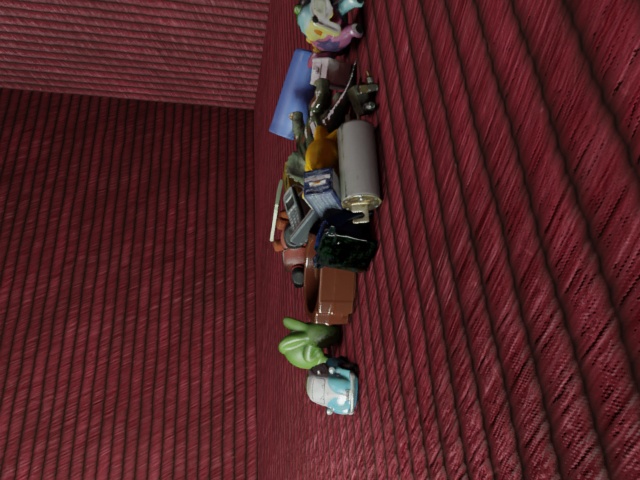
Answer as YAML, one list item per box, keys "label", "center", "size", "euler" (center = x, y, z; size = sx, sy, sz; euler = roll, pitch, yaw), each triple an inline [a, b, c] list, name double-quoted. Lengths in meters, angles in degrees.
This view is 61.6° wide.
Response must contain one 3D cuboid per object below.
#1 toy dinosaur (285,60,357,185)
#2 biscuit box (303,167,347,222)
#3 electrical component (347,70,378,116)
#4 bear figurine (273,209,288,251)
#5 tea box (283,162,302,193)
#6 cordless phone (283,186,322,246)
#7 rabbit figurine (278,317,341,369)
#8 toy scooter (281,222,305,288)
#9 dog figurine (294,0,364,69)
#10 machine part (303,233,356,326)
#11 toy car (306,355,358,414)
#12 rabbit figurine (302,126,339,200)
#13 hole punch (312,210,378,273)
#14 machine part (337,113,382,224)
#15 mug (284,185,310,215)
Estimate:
- label: "toy dinosaur"
  center: [0.004, -0.249, 1.282]
  size: [0.405, 0.131, 0.192]
  euler: [140, 129, -72]
- label: "biscuit box"
  center: [0.026, -0.073, 1.098]
  size: [0.202, 0.063, 0.059]
  euler: [52, -146, -61]
- label: "electrical component"
  center: [0.089, -0.297, 1.102]
  size: [0.078, 0.045, 0.102]
  euler: [64, 171, -3]
- label: "bear figurine"
  center: [-0.092, -0.060, 1.699]
  size: [0.196, 0.132, 0.120]
  euler: [-113, 29, -50]
- label: "tea box"
  center: [-0.056, -0.158, 1.610]
  size: [0.170, 0.098, 0.068]
  euler: [-98, 16, -46]
- label: "cordless phone"
  center: [-0.033, -0.088, 1.365]
  size: [0.146, 0.088, 0.184]
  euler: [-51, 44, 32]
- label: "rabbit figurine"
  center: [-0.022, 0.236, 1.322]
  size: [0.170, 0.159, 0.121]
  euler: [-47, 31, 50]
- label: "toy scooter"
  center: [-0.066, 0.038, 1.471]
  size: [0.135, 0.075, 0.183]
  euler: [157, 108, -88]
- label: "dog figurine"
  center: [0.000, -0.481, 1.250]
  size: [0.219, 0.191, 0.108]
  euler: [-14, 80, 61]
- label: "machine part"
  center: [0.020, 0.086, 1.248]
  size: [0.201, 0.087, 0.200]
  euler: [-157, 70, -78]
- label: "toy car"
  center: [0.020, 0.309, 1.172]
  size: [0.162, 0.103, 0.109]
  euler: [-154, 68, -74]
- label: "rabbit figurine"
  center: [0.022, -0.165, 1.139]
  size: [0.173, 0.122, 0.162]
  euler: [41, -120, -68]
- label: "hole punch"
  center: [0.049, -0.004, 1.080]
  size: [0.142, 0.116, 0.092]
  euler: [110, 166, -53]
- label: "machine part"
  center: [0.076, -0.145, 1.050]
  size: [0.079, 0.079, 0.243]
  euler: [118, 152, -64]
- label: "mug"
  center: [-0.038, -0.112, 1.474]
  size: [0.107, 0.109, 0.081]
  euler: [-51, 1, -2]
